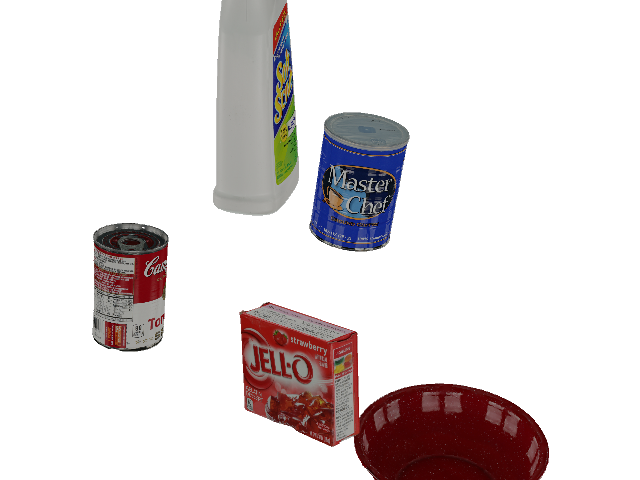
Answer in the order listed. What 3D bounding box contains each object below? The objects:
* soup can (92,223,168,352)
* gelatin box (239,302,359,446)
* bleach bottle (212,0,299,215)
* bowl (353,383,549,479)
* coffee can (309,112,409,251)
[{"bbox_3d":[-0.177,0.043,0.987,0.068,0.102,0.068,5,21,-2],"label":"soup can"},{"bbox_3d":[-0.015,0.088,0.711,0.089,0.073,0.030,15,23,43],"label":"gelatin box"},{"bbox_3d":[-0.060,-0.156,0.954,0.068,0.251,0.102,8,29,15],"label":"bleach bottle"},{"bbox_3d":[0.108,0.188,0.899,0.162,0.055,0.162,0,28,0],"label":"bowl"},{"bbox_3d":[0.046,-0.072,1.298,0.102,0.140,0.103,7,28,-4],"label":"coffee can"}]
